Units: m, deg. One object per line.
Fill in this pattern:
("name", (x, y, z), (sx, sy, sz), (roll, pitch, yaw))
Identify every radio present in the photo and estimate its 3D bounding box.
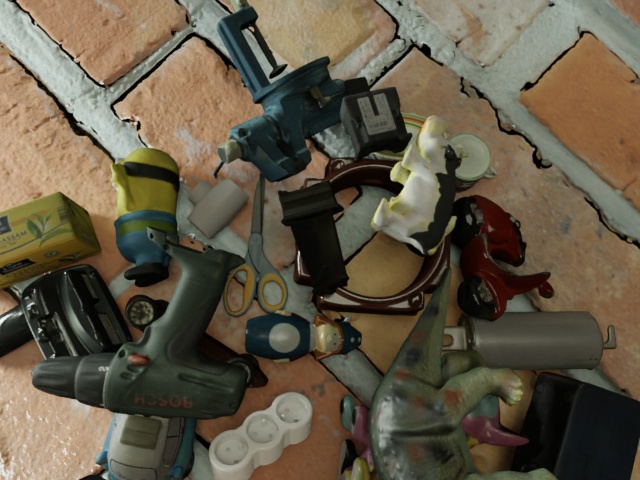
("radio", (0.307, 0.287, 0.662), (0.131, 0.073, 0.229), (26, 77, -21))

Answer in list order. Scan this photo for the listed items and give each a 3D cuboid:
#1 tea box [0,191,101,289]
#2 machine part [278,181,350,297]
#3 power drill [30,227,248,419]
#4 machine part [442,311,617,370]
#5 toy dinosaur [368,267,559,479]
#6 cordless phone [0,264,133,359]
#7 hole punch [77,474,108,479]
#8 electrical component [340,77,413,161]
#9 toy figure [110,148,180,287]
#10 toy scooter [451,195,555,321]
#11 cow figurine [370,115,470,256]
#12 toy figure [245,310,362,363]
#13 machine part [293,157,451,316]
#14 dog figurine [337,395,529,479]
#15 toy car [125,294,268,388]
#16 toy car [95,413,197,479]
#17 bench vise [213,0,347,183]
("tea box", (-0.382, 0.008, 0.679), (0.170, 0.098, 0.068), (-20, 80, -6))
("machine part", (-0.001, -0.002, 0.650), (0.084, 0.039, 0.139), (-11, 78, -11))
("power drill", (-0.182, 0.092, 0.592), (0.232, 0.086, 0.207), (16, 82, -2))
("machine part", (0.273, 0.133, 0.708), (0.243, 0.079, 0.079), (1, 79, -5))
("toy dinosaur", (0.117, 0.213, 0.552), (0.192, 0.131, 0.405), (-6, 50, -11))
("cordless phone", (-0.346, 0.128, 0.678), (0.184, 0.088, 0.146), (-30, 83, 2))
("hole punch", (-0.255, 0.341, 0.608), (0.116, 0.142, 0.092), (20, 80, 11))
("electrical component", (0.066, -0.166, 0.693), (0.075, 0.047, 0.119), (-10, 75, -7))
("toy figure", (-0.225, -0.033, 0.707), (0.089, 0.082, 0.180), (-4, 71, -23))
("toy scooter", (0.244, 0.024, 0.719), (0.135, 0.075, 0.184), (8, 59, -12))
("cow figurine", (0.135, -0.069, 0.656), (0.098, 0.068, 0.167), (28, 78, 2))
("toy figure", (-0.019, 0.128, 0.701), (0.154, 0.058, 0.064), (2, 111, -5))
("machine part", (0.069, -0.004, 0.717), (0.201, 0.087, 0.201), (5, 78, -4))
("dog figurine", (0.137, 0.260, 0.661), (0.219, 0.108, 0.191), (4, 78, -6))
("toy car", (-0.156, 0.133, 0.674), (0.202, 0.089, 0.053), (33, 79, 1))
("toy car", (-0.202, 0.229, 0.646), (0.109, 0.103, 0.161), (14, 80, -2))
("bench vise", (-0.072, -0.205, 0.720), (0.224, 0.129, 0.240), (-31, 100, -17))
